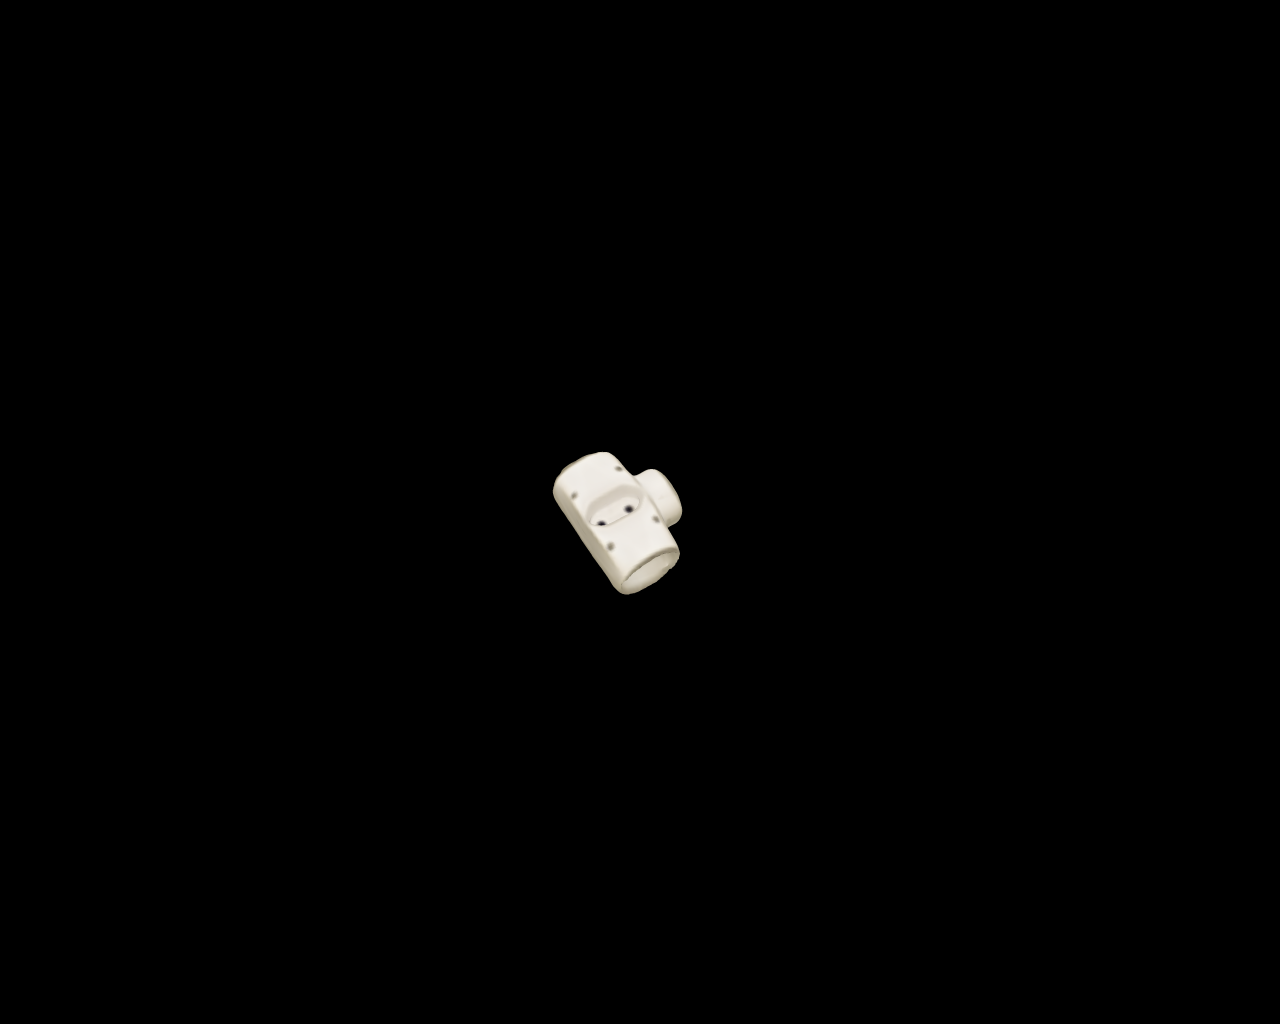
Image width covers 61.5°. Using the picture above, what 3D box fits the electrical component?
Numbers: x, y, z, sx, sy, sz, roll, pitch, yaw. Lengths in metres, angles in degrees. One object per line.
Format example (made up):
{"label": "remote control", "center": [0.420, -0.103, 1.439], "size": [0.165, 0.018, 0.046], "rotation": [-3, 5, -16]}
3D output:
{"label": "electrical component", "center": [0.001, -0.003, 0.650], "size": [0.079, 0.077, 0.043], "rotation": [-29, -24, -14]}
